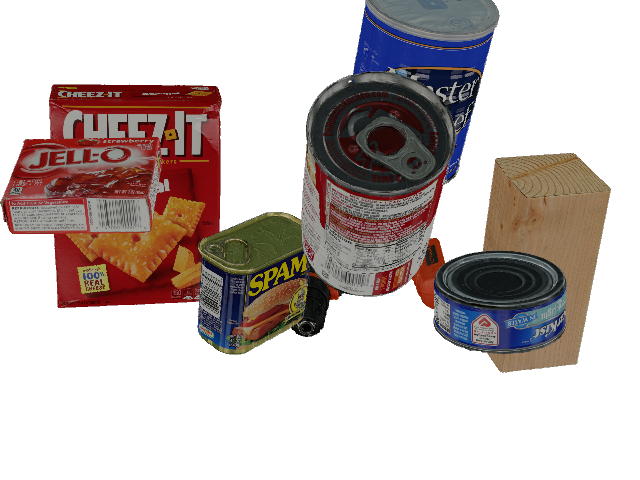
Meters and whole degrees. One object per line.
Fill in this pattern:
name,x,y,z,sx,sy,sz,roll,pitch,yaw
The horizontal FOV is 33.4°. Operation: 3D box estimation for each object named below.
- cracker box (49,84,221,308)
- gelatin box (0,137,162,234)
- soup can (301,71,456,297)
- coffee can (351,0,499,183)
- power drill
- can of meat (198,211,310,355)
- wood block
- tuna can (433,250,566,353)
cracker box,-0.182,-0.043,1.058,0.164,0.214,0.072,-1,21,-11
gelatin box,-0.147,-0.036,0.667,0.089,0.030,0.073,0,34,-2
soup can,0.025,-0.024,0.522,0.068,0.068,0.102,0,-31,-3
coffee can,0.075,-0.126,0.849,0.102,0.140,0.103,6,37,-5
power drill,0.052,0.050,1.238,0.187,0.057,0.184,-2,28,1
can of meat,-0.053,0.035,0.871,0.058,0.084,0.101,29,36,32
wood block,0.223,0.024,1.100,0.090,0.206,0.090,-5,30,-12
tuna can,0.116,0.038,0.690,0.086,0.034,0.086,-3,24,1
